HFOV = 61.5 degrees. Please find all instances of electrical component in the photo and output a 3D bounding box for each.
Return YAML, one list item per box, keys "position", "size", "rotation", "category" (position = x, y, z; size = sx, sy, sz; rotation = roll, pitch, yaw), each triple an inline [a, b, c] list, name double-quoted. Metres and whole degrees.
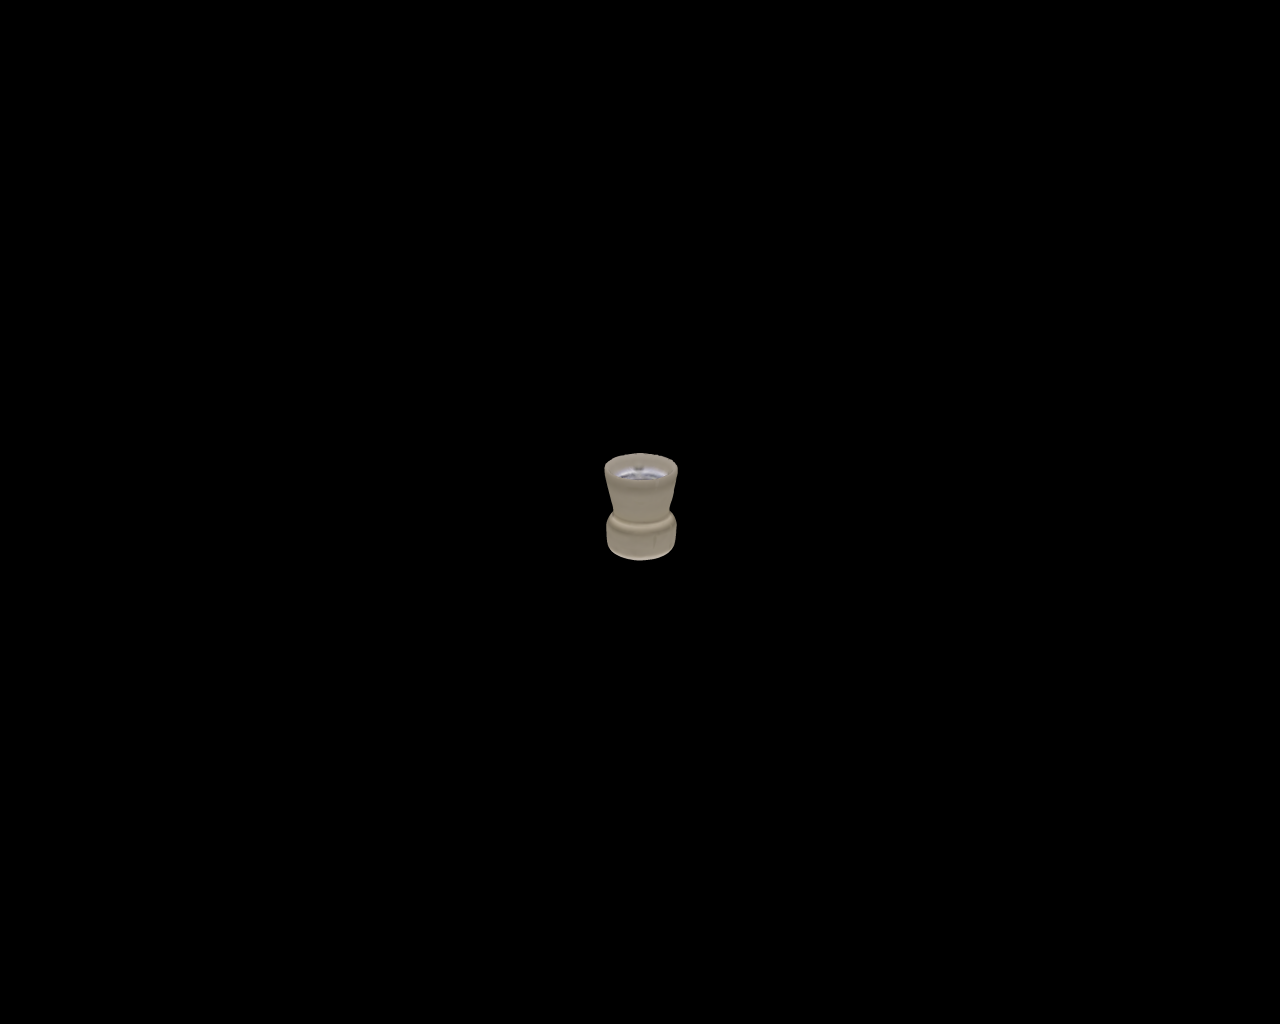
- position: [0.001, -0.003, 0.650]
  size: [0.045, 0.055, 0.045]
  rotation: [0, 24, 0]
  category: "electrical component"
